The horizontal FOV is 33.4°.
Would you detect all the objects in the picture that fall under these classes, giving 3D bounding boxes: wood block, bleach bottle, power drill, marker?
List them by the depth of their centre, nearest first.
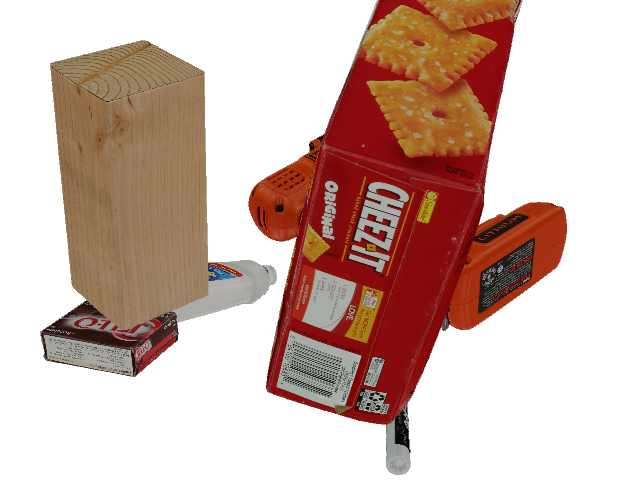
[{"bbox_3d":[0.072,-0.026,0.732,0.184,0.057,0.188,-32,44,-29],"label":"power drill"},{"bbox_3d":[-0.153,-0.044,0.871,0.090,0.206,0.090,-23,39,-34],"label":"wood block"},{"bbox_3d":[0.063,0.147,0.872,0.020,0.020,0.121,0,26,4],"label":"marker"},{"bbox_3d":[-0.167,0.063,1.442,0.250,0.068,0.103,-10,26,-43],"label":"bleach bottle"}]

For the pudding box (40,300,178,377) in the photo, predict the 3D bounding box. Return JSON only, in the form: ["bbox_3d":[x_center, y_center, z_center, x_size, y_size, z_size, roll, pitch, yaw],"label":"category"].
[{"bbox_3d":[-0.218,0.100,1.110,0.114,0.039,0.089,5,21,22],"label":"pudding box"}]

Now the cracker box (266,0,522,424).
[{"bbox_3d":[0.044,-0.043,0.520,0.072,0.164,0.213,17,46,4],"label":"cracker box"}]
